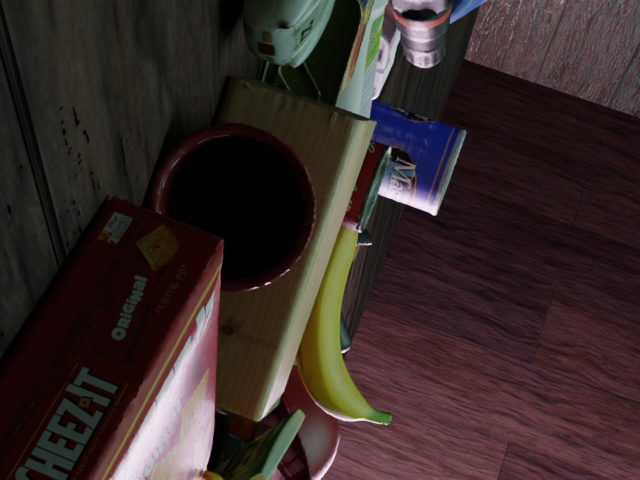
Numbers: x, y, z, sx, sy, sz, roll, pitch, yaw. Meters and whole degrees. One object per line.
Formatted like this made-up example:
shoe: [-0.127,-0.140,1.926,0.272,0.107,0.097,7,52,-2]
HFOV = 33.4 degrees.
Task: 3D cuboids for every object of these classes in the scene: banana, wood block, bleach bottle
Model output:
banana: [0.010,0.069,0.851,0.037,0.069,0.198,31,-45,56]
wood block: [-0.041,0.002,0.721,0.090,0.091,0.206,-34,144,-79]
bleach bottle: [0.021,-0.157,0.892,0.102,0.068,0.251,-71,173,-51]

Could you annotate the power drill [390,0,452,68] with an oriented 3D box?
power drill: [0.096,-0.270,0.939,0.184,0.057,0.187,78,17,-60]

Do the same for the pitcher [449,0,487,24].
pitcher: [0.139,-0.308,1.132,0.242,0.145,0.149,-51,127,-62]

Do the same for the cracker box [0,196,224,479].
cracker box: [-0.110,0.110,0.558,0.214,0.072,0.164,100,11,-52]

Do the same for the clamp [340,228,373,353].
clamp: [-0.006,0.001,0.887,0.171,0.039,0.120,56,35,-39]

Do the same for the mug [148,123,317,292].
mug: [-0.056,-0.012,0.626,0.117,0.093,0.081,-40,-179,5]

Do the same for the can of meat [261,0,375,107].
can of meat: [0.001,-0.147,0.779,0.083,0.057,0.102,-62,171,-62]

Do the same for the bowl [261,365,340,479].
bowl: [-0.025,0.175,1.078,0.055,0.162,0.162,-22,152,-19]

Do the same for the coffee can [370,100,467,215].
coffee can: [0.084,-0.099,1.219,0.102,0.140,0.103,21,89,-83]

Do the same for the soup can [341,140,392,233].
soup can: [-0.006,-0.054,0.789,0.068,0.102,0.068,21,89,-83]

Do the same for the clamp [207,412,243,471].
clamp: [-0.106,0.245,0.970,0.165,0.036,0.210,-22,-134,63]

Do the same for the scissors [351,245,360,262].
scissors: [0.007,0.013,0.951,0.201,0.016,0.096,-62,146,-55]
